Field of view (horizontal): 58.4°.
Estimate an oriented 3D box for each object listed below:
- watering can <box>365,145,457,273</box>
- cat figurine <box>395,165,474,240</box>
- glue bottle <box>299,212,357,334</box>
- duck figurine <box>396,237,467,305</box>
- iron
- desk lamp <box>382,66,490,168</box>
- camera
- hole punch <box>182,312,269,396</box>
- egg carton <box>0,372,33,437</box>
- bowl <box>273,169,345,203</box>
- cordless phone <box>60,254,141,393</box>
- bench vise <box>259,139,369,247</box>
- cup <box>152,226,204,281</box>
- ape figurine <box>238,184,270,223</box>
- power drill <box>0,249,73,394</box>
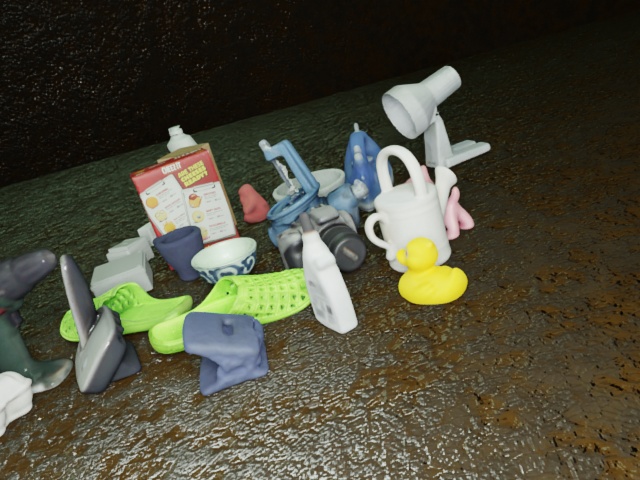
[{"bbox_3d":[0.141,-0.059,0.897,0.100,0.194,0.173,1,28,39],"label":"watering can"},{"bbox_3d":[0.192,-0.069,0.989,0.067,0.118,0.127,-32,25,-33],"label":"cat figurine"},{"bbox_3d":[0.002,0.041,0.784,0.037,0.173,0.078,-27,23,-23],"label":"glue bottle"},{"bbox_3d":[0.151,0.038,0.800,0.104,0.086,0.078,4,30,44],"label":"duck figurine"},{"bbox_3d":[0.096,-0.172,1.284,0.118,0.142,0.258,-14,21,9],"label":"iron"},{"bbox_3d":[0.262,-0.275,1.312,0.203,0.214,0.117,-23,22,-14],"label":"desk lamp"},{"bbox_3d":[0.009,0.003,0.973,0.143,0.101,0.136,-23,22,-14],"label":"camera"},{"bbox_3d":[-0.125,0.135,0.764,0.101,0.091,0.108,-19,21,-5],"label":"hole punch"},{"bbox_3d":[-0.482,0.244,0.796,0.107,0.069,0.150,-7,23,24],"label":"egg carton"},{"bbox_3d":[-0.016,-0.095,1.273,0.167,0.075,0.167,-15,21,6],"label":"bowl"},{"bbox_3d":[-0.344,0.119,0.841,0.094,0.185,0.147,-26,23,-22],"label":"cordless phone"},{"bbox_3d":[-0.020,-0.102,1.090,0.207,0.220,0.121,-17,21,0],"label":"bench vise"},{"bbox_3d":[-0.275,0.032,1.129,0.117,0.095,0.092,-3,25,32],"label":"cup"},{"bbox_3d":[-0.162,-0.088,1.342,0.076,0.092,0.078,-9,23,21],"label":"ape figurine"},{"bbox_3d":[-0.468,0.131,0.872,0.229,0.209,0.075,-15,21,5],"label":"power drill"}]
